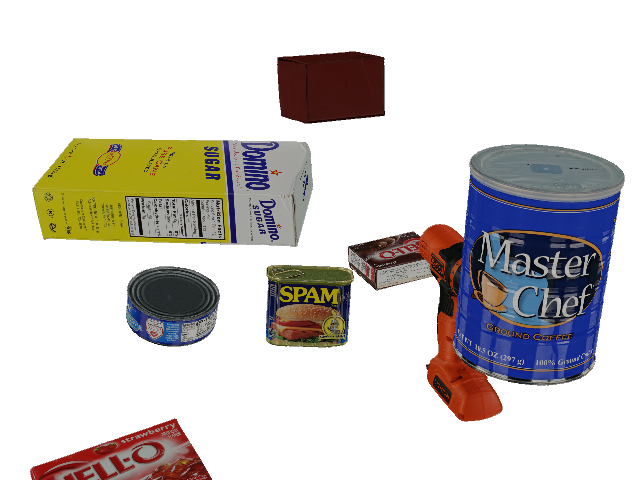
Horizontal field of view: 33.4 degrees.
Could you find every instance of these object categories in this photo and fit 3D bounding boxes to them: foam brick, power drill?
[{"bbox_3d":[0.009,-0.130,0.904,0.078,0.051,0.053,-9,18,-26],"label":"foam brick"},{"bbox_3d":[0.158,0.093,1.130,0.057,0.188,0.184,-8,24,-13],"label":"power drill"}]

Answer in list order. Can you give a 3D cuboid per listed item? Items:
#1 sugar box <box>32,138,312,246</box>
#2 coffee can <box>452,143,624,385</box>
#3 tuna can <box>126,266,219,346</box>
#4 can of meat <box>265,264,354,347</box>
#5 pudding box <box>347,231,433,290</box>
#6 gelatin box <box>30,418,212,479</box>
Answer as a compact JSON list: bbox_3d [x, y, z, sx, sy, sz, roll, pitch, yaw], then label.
[{"bbox_3d":[-0.097,-0.036,0.737,0.176,0.048,0.093,-1,28,7],"label":"sugar box"},{"bbox_3d":[0.149,0.015,0.743,0.103,0.140,0.103,2,22,-1],"label":"coffee can"},{"bbox_3d":[-0.139,0.061,0.998,0.086,0.034,0.086,8,31,-5],"label":"tuna can"},{"bbox_3d":[-0.015,0.077,1.250,0.102,0.084,0.057,2,15,-4],"label":"can of meat"},{"bbox_3d":[0.108,0.028,1.532,0.113,0.039,0.090,-15,25,-20],"label":"pudding box"},{"bbox_3d":[-0.108,0.140,0.588,0.089,0.030,0.073,-16,28,-20],"label":"gelatin box"}]
